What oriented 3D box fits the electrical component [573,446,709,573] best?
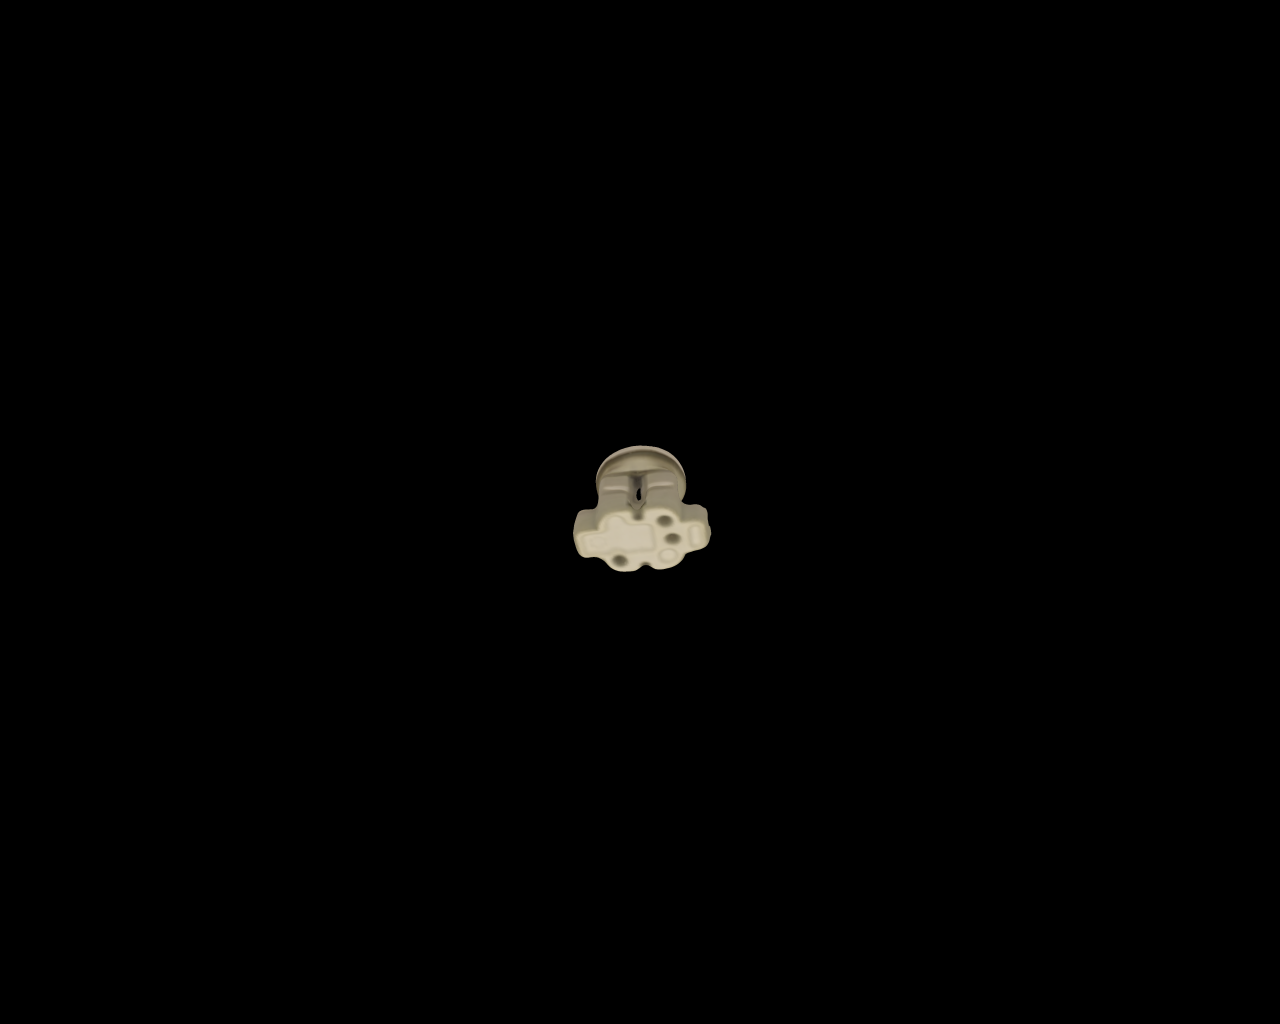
[{"bbox_3d":[0.001,-0.003,0.650,0.078,0.057,0.057,-4,44,4],"label":"electrical component"}]
